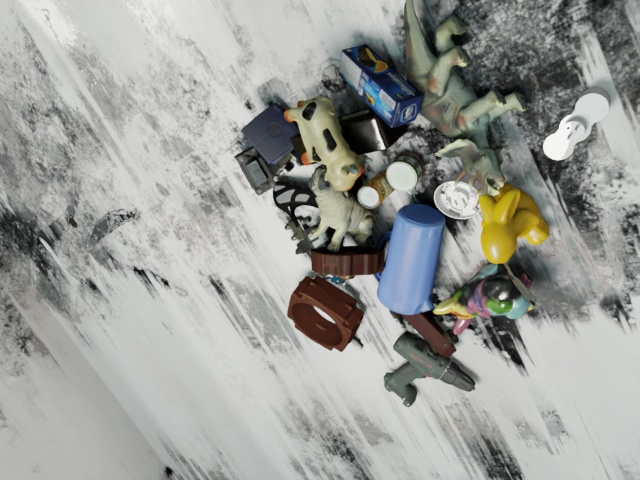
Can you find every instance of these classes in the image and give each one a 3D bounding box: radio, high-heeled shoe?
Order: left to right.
[{"bbox_3d":[-0.012,-0.132,1.336,0.249,0.086,0.145,-30,71,27],"label":"high-heeled shoe"},{"bbox_3d":[0.064,-0.228,1.154,0.230,0.131,0.073,-4,116,37],"label":"radio"}]

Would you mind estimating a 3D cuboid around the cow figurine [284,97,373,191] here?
[{"bbox_3d":[0.023,-0.188,1.063,0.127,0.085,0.194,-3,117,43],"label":"cow figurine"}]

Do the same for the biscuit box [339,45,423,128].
[{"bbox_3d":[0.115,-0.303,1.050,0.203,0.063,0.059,54,153,32],"label":"biscuit box"}]

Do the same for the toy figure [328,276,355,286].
[{"bbox_3d":[0.081,0.075,1.403,0.064,0.058,0.154,55,138,-2],"label":"toy figure"}]

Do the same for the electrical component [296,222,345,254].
[{"bbox_3d":[-0.003,-0.004,1.368,0.119,0.048,0.075,-36,83,39],"label":"electrical component"}]

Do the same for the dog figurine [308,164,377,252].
[{"bbox_3d":[0.060,-0.091,1.205,0.121,0.172,0.190,31,133,35],"label":"dog figurine"}]

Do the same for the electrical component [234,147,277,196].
[{"bbox_3d":[-0.163,-0.174,1.351,0.114,0.058,0.134,59,175,-14],"label":"electrical component"}]

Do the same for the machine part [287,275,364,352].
[{"bbox_3d":[0.010,0.209,1.500,0.202,0.087,0.200,31,143,12],"label":"machine part"}]

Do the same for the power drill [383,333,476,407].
[{"bbox_3d":[0.277,0.371,1.456,0.232,0.086,0.207,38,138,9],"label":"power drill"}]

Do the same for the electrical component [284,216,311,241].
[{"bbox_3d":[-0.053,-0.030,1.446,0.094,0.021,0.063,-19,108,40],"label":"electrical component"}]

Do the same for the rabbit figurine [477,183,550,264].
[{"bbox_3d":[0.369,-0.029,1.055,0.122,0.173,0.162,4,126,37],"label":"rabbit figurine"}]

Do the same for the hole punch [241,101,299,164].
[{"bbox_3d":[-0.110,-0.249,1.268,0.116,0.092,0.142,-41,88,14],"label":"hole punch"}]

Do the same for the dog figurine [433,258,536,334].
[{"bbox_3d":[0.355,0.138,1.183,0.108,0.191,0.219,43,119,-6],"label":"dog figurine"}]

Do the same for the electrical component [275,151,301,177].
[{"bbox_3d":[-0.100,-0.207,1.341,0.078,0.045,0.102,-31,100,45],"label":"electrical component"}]

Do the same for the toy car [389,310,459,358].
[{"bbox_3d":[0.267,0.213,1.372,0.202,0.053,0.089,44,124,6],"label":"toy car"}]

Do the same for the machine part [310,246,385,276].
[{"bbox_3d":[0.063,0.049,1.255,0.180,0.179,0.056,4,96,33],"label":"machine part"}]

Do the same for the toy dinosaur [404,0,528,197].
[{"bbox_3d":[0.241,-0.273,1.021,0.405,0.131,0.192,53,133,1],"label":"toy dinosaur"}]
